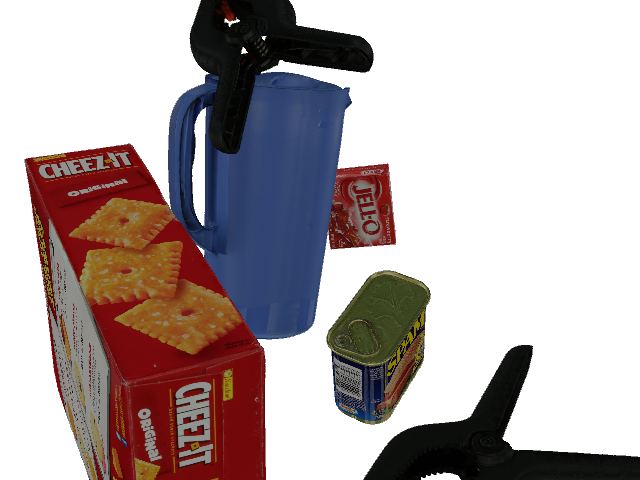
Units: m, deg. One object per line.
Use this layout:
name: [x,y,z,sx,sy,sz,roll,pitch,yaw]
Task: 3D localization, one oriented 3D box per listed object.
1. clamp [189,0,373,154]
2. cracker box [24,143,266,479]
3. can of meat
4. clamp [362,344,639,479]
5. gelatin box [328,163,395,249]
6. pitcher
clamp: [-0.036,-0.137,0.741,0.120,0.171,0.039,-22,-43,0]
cracker box: [-0.095,0.067,0.567,0.072,0.164,0.214,-12,34,-20]
can of meat: [0.050,0.091,0.894,0.057,0.084,0.102,20,48,23]
clamp: [0.106,0.137,0.694,0.209,0.036,0.165,-14,31,-19]
gelatin box: [0.042,-0.036,1.160,0.073,0.089,0.030,-4,29,6]
pitcher: [-0.058,-0.035,0.997,0.149,0.243,0.145,7,13,6]
